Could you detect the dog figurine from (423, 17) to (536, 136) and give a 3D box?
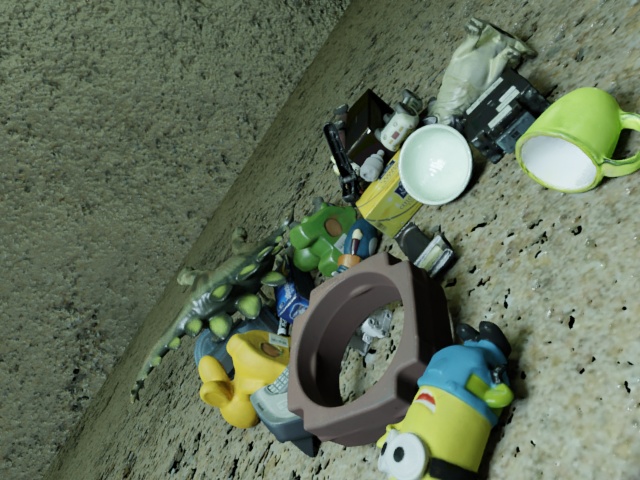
[{"bbox_3d":[0.259,-0.267,0.927,0.172,0.121,0.190,-26,-29,-47],"label":"dog figurine"}]

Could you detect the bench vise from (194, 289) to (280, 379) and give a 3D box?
[{"bbox_3d":[-0.192,0.211,1.146,0.241,0.128,0.223,-23,33,51],"label":"bench vise"}]

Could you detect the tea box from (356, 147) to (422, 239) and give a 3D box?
[{"bbox_3d":[0.145,-0.096,0.928,0.169,0.068,0.098,-52,18,11],"label":"tea box"}]

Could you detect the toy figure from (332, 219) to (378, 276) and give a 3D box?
[{"bbox_3d":[0.059,0.031,0.925,0.058,0.064,0.154,-13,42,39],"label":"toy figure"}]

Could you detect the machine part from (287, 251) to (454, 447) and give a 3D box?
[{"bbox_3d":[0.058,0.132,0.651,0.201,0.087,0.201,-33,38,33],"label":"machine part"}]

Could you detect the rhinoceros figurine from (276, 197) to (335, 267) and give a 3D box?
[{"bbox_3d":[-0.026,-0.007,1.202,0.190,0.073,0.112,-50,29,9],"label":"rhinoceros figurine"}]

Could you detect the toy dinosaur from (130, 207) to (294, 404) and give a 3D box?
[{"bbox_3d":[-0.189,0.100,1.004,0.471,0.105,0.199,-49,28,-22],"label":"toy dinosaur"}]

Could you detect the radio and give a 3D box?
[{"bbox_3d":[0.121,-0.204,1.076,0.073,0.131,0.230,-43,21,29],"label":"radio"}]

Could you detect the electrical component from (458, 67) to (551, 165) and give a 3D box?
[{"bbox_3d":[0.269,-0.179,0.784,0.115,0.058,0.134,-47,20,27],"label":"electrical component"}]

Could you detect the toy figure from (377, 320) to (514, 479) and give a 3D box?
[{"bbox_3d":[0.125,0.165,0.501,0.180,0.089,0.082,-52,-13,-23],"label":"toy figure"}]

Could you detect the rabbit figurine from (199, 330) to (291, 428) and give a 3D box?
[{"bbox_3d":[-0.122,0.245,0.898,0.173,0.162,0.122,-66,25,23],"label":"rabbit figurine"}]

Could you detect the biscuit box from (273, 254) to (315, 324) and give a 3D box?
[{"bbox_3d":[-0.052,0.100,1.075,0.059,0.063,0.203,-53,18,10],"label":"biscuit box"}]

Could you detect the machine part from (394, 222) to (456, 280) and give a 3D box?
[{"bbox_3d":[0.147,0.019,0.773,0.084,0.039,0.139,-59,19,12],"label":"machine part"}]

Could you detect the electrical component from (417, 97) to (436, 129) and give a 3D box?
[{"bbox_3d":[0.208,-0.212,1.012,0.119,0.047,0.075,-53,18,-1],"label":"electrical component"}]

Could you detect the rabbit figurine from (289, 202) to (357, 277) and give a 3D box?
[{"bbox_3d":[-0.002,-0.003,1.054,0.159,0.121,0.170,-60,10,-31],"label":"rabbit figurine"}]

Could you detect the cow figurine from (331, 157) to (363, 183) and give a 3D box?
[{"bbox_3d":[0.084,-0.171,1.219,0.098,0.068,0.167,-39,24,13],"label":"cow figurine"}]

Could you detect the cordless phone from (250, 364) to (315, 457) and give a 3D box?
[{"bbox_3d":[-0.008,0.197,0.773,0.184,0.088,0.147,-54,17,-11],"label":"cordless phone"}]

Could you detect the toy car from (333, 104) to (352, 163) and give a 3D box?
[{"bbox_3d":[0.051,-0.234,1.180,0.053,0.089,0.202,-21,25,16],"label":"toy car"}]

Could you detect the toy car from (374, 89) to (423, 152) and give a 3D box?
[{"bbox_3d":[0.148,-0.218,0.974,0.073,0.056,0.202,-51,4,29],"label":"toy car"}]
